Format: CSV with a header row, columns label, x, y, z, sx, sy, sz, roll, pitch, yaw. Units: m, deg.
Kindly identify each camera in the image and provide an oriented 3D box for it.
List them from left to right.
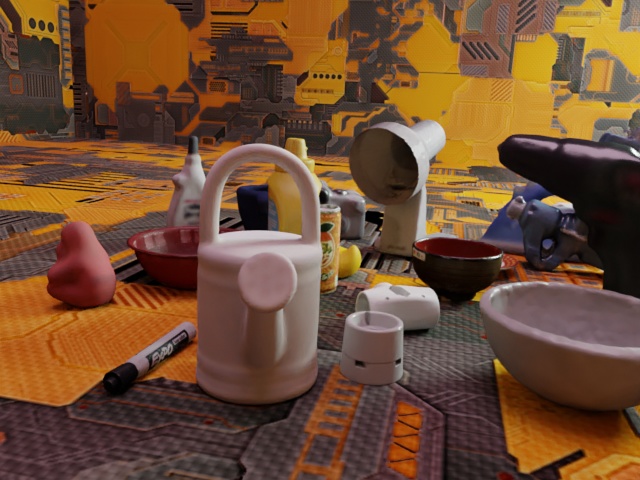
label,x,y,z,sx,sy,sz,roll,pitch,yaw
camera,0.001,-0.063,1.044,0.143,0.101,0.136,0,13,-11

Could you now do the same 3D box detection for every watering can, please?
label,x,y,z,sx,sy,sz,roll,pitch,yaw
watering can,-0.044,0.023,0.452,0.101,0.194,0.172,-5,15,-30

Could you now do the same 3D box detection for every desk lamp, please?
label,x,y,z,sx,sy,sz,roll,pitch,yaw
desk lamp,0.138,-0.083,0.911,0.117,0.213,0.204,12,16,34

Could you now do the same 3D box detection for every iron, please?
label,x,y,z,sx,sy,sz,roll,pitch,yaw
iron,0.405,-0.045,0.963,0.258,0.141,0.119,5,13,8

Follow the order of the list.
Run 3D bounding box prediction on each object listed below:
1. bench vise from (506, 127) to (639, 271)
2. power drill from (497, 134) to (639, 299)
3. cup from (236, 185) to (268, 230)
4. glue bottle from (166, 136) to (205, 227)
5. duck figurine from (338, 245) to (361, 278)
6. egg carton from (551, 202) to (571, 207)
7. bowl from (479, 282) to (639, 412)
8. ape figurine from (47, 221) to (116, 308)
label,x,y,z,sx,sy,sz,roll,pitch,yaw
bench vise,0.391,-0.057,0.840,0.207,0.220,0.121,3,13,1
power drill,0.276,0.009,0.551,0.228,0.208,0.076,9,14,25
cup,-0.089,-0.035,0.915,0.091,0.095,0.117,2,13,-5
glue bottle,-0.196,-0.073,0.879,0.078,0.173,0.037,-5,15,-31
duck figurine,0.007,0.003,0.792,0.104,0.086,0.078,9,14,24
egg carton,0.499,-0.028,1.072,0.150,0.069,0.107,4,13,5
bowl,0.213,0.093,0.474,0.167,0.075,0.167,3,13,0
ape figurine,-0.262,0.024,0.627,0.075,0.092,0.078,11,15,32
